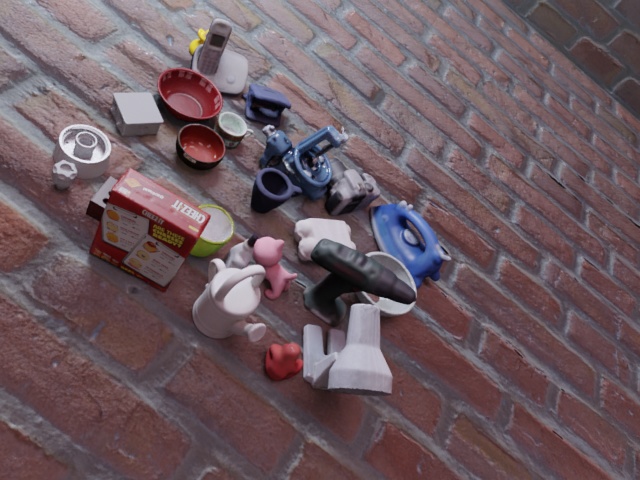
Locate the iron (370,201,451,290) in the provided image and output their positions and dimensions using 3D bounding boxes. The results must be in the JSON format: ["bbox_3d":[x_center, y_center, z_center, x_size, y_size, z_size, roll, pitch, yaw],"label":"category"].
[{"bbox_3d":[0.228,-0.012,1.455,0.119,0.141,0.258,-17,70,-40],"label":"iron"}]

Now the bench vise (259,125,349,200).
[{"bbox_3d":[-0.040,-0.208,1.361,0.208,0.219,0.121,24,49,-17],"label":"bench vise"}]

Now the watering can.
[{"bbox_3d":[-0.158,0.110,1.080,0.173,0.193,0.101,44,46,1],"label":"watering can"}]

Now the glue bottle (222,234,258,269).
[{"bbox_3d":[-0.161,0.037,1.143,0.037,0.173,0.078,22,50,-19],"label":"glue bottle"}]

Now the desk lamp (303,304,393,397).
[{"bbox_3d":[0.052,0.228,1.123,0.118,0.213,0.203,14,53,-24],"label":"desk lamp"}]

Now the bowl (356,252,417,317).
[{"bbox_3d":[0.142,0.116,1.355,0.168,0.074,0.167,17,52,-23],"label":"bowl"}]

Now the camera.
[{"bbox_3d":[0.070,-0.150,1.475,0.144,0.100,0.136,-16,69,-39],"label":"camera"}]

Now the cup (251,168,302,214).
[{"bbox_3d":[-0.110,-0.104,1.329,0.118,0.094,0.091,8,55,-29],"label":"cup"}]

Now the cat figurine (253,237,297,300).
[{"bbox_3d":[-0.101,0.047,1.214,0.128,0.117,0.067,45,46,2],"label":"cat figurine"}]

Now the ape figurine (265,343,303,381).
[{"bbox_3d":[-0.066,0.232,1.126,0.078,0.092,0.076,48,46,5],"label":"ape figurine"}]

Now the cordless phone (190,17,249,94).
[{"bbox_3d":[-0.236,-0.461,1.433,0.148,0.184,0.094,3,58,-31],"label":"cordless phone"}]

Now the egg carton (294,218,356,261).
[{"bbox_3d":[0.012,0.005,1.351,0.151,0.069,0.107,3,58,-32],"label":"egg carton"}]

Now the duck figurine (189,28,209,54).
[{"bbox_3d":[-0.283,-0.511,1.505,0.105,0.086,0.077,31,47,-11],"label":"duck figurine"}]

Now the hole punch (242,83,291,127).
[{"bbox_3d":[-0.138,-0.367,1.496,0.109,0.091,0.101,11,54,-27],"label":"hole punch"}]

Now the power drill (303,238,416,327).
[{"bbox_3d":[0.063,0.101,1.222,0.230,0.208,0.076,36,47,-7],"label":"power drill"}]
